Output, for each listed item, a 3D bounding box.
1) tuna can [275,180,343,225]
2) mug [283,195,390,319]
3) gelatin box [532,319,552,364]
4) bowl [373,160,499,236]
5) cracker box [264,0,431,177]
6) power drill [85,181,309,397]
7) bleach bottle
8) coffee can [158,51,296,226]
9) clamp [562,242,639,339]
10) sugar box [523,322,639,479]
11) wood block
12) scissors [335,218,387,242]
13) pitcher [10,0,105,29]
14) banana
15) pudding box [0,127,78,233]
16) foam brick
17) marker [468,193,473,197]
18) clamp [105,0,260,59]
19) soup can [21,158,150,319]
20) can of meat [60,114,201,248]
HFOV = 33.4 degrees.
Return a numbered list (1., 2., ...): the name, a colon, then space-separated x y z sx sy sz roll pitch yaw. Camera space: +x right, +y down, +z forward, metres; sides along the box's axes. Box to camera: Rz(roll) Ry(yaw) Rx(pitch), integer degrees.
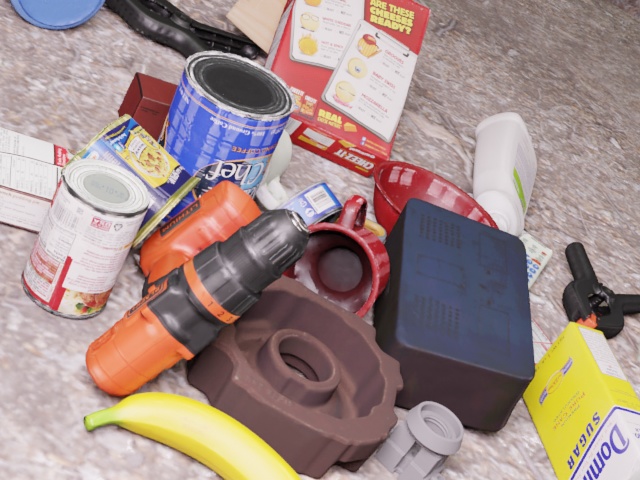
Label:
1. tuna can: -0.020 -0.017 0.989 0.034 0.086 0.086 54 32 7
2. mug: 0.018 0.016 0.943 0.093 0.117 0.081 16 9 13
3. gelatin box: 0.195 0.110 1.061 0.089 0.030 0.073 9 34 -36
4. bowl: 0.116 -0.018 1.160 0.162 0.055 0.162 25 27 -14
5. cracker box: 0.023 -0.203 1.244 0.164 0.072 0.213 23 66 -15
6. power drill: -0.084 0.018 0.786 0.057 0.184 0.187 51 12 -15
7. bleach bottle: 0.222 -0.070 1.318 0.102 0.068 0.250 65 23 -18
8. coffee can: -0.094 -0.083 0.958 0.102 0.140 0.103 18 34 -13
9. clamp: 0.318 0.062 1.250 0.120 0.039 0.171 39 28 16
10. sugar box: 0.241 0.165 0.948 0.048 0.093 0.176 19 30 -20
11. wood block: -0.005 -0.256 1.359 0.206 0.090 0.090 41 28 -5
12. scissors: -0.007 0.001 1.052 0.201 0.016 0.096 1 43 -38
13. pitcher: -0.310 -0.340 1.206 0.149 0.145 0.243 -2 45 -28
14. banana: -0.063 0.157 0.727 0.198 0.037 0.069 31 51 4
15. pudding box: -0.234 -0.045 0.880 0.113 0.039 0.090 16 32 -24
16. foam brick: -0.155 -0.125 1.071 0.078 0.053 0.051 17 31 -27
17. marker: 0.166 -0.028 1.268 0.020 0.020 0.121 34 28 4
18. clamp: -0.167 -0.245 1.270 0.209 0.036 0.164 26 26 -16
19. soup can: -0.175 -0.001 0.795 0.068 0.102 0.068 22 30 -13
20. can of meat: -0.154 -0.051 0.872 0.084 0.057 0.102 44 18 -7
